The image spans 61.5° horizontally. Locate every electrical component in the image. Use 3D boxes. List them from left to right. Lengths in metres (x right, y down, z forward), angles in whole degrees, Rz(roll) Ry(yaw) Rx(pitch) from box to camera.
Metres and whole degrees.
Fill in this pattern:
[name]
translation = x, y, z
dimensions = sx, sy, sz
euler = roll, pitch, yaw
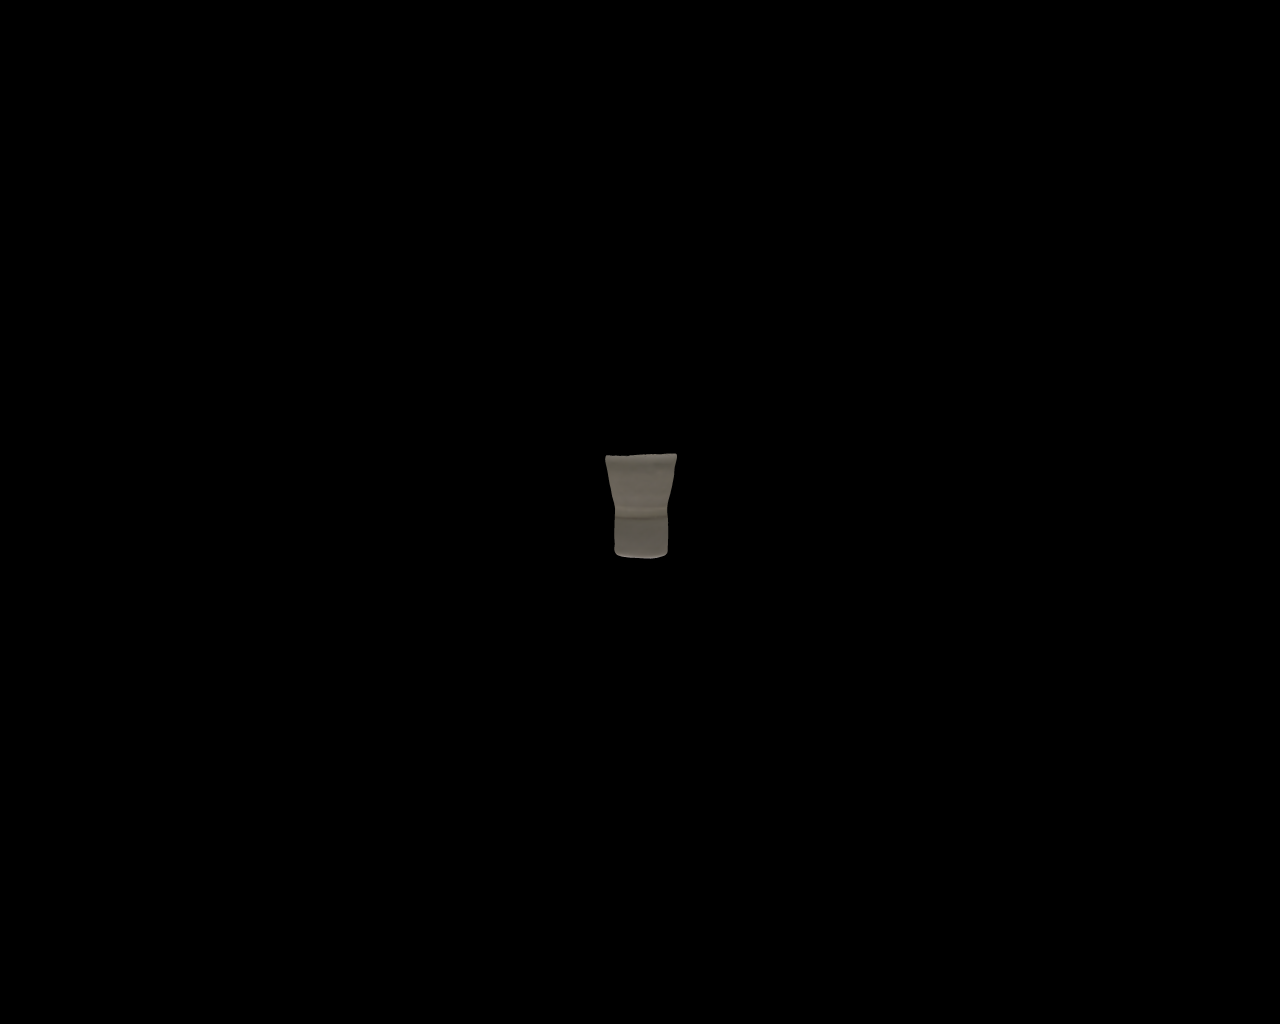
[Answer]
[electrical component]
translation = 0.001, -0.003, 0.650
dimensions = 0.044, 0.065, 0.044
euler = 0, 5, 0
